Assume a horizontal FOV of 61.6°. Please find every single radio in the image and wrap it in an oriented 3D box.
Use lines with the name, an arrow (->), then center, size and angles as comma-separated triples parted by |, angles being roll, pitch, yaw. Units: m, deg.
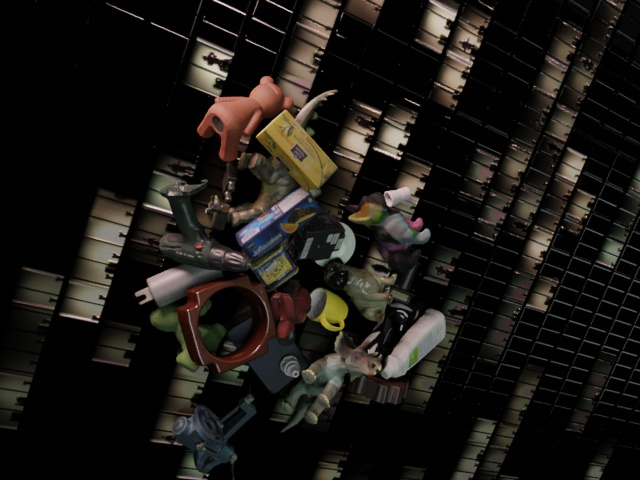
radio -> -0.139, 0.275, 1.404 | 0.131, 0.073, 0.229 | -35, 115, -9

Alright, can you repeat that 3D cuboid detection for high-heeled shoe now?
high-heeled shoe -> 0.210, 0.250, 1.482 | 0.249, 0.145, 0.086 | -31, 113, -8

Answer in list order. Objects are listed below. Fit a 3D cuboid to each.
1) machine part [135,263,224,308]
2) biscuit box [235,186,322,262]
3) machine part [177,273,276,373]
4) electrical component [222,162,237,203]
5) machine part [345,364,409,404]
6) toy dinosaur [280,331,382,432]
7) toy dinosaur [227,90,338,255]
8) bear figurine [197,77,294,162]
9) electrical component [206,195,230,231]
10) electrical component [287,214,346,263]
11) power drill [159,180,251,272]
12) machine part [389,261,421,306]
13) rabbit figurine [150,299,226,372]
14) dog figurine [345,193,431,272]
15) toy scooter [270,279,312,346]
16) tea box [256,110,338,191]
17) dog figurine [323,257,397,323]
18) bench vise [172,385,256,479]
machine part -> -0.320, 0.093, 1.286 | 0.243, 0.079, 0.079 | -24, 111, -13
biscuit box -> -0.097, -0.038, 1.248 | 0.203, 0.059, 0.062 | -37, 126, -3
machine part -> -0.216, 0.190, 1.251 | 0.201, 0.087, 0.201 | -19, 97, -31
electrical component -> -0.215, -0.138, 1.268 | 0.021, 0.094, 0.063 | 6, 140, -23
machine part -> 0.161, 0.389, 1.486 | 0.179, 0.179, 0.056 | 12, 98, -22
toy dinosaur -> 0.009, 0.375, 1.437 | 0.131, 0.404, 0.192 | 47, 46, 7
toy dinosaur -> -0.096, -0.151, 1.291 | 0.198, 0.105, 0.470 | 12, 109, -30
bear figurine -> -0.167, -0.286, 1.233 | 0.120, 0.132, 0.196 | 46, 51, 8
electrical component -> -0.243, -0.063, 1.263 | 0.045, 0.102, 0.078 | 19, 87, -20
electrical component -> -0.003, -0.004, 1.334 | 0.134, 0.058, 0.114 | -7, 140, -33
power drill -> -0.268, -0.029, 1.204 | 0.086, 0.232, 0.207 | -52, 138, -49
machine part -> 0.238, 0.113, 1.506 | 0.084, 0.039, 0.138 | 18, 97, 1
rabbit figurine -> -0.324, 0.211, 1.298 | 0.170, 0.121, 0.159 | 41, 90, -9
dog figurine -> 0.163, -0.023, 1.412 | 0.219, 0.108, 0.191 | 17, 118, -11
toy scooter -> -0.077, 0.160, 1.341 | 0.075, 0.184, 0.135 | -4, 123, 20
tea box -> -0.052, -0.191, 1.172 | 0.169, 0.098, 0.068 | 45, 76, -12
dog figurine -> 0.093, 0.138, 1.449 | 0.191, 0.121, 0.172 | 16, 125, 2
bench vise -> -0.251, 0.493, 1.396 | 0.240, 0.129, 0.223 | -41, 112, 3
